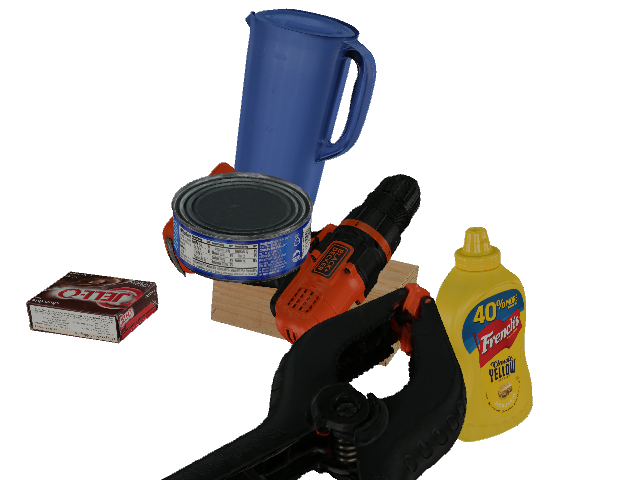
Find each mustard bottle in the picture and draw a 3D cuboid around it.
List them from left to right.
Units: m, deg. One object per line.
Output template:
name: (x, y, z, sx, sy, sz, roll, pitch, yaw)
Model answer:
mustard bottle: (0.148, 0.081, 0.977, 0.096, 0.191, 0.058, -17, 19, -31)

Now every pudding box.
pudding box: (-0.246, 0.071, 1.159, 0.114, 0.039, 0.090, 4, 21, 19)

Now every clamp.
clamp: (0.016, 0.083, 0.411, 0.120, 0.039, 0.171, 28, 50, 20)

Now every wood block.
wood block: (-0.008, 0.059, 1.178, 0.206, 0.091, 0.090, 14, 22, 17)

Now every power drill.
power drill: (-0.027, -0.008, 0.919, 0.188, 0.184, 0.057, 19, -34, 32)

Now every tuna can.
tuna can: (-0.048, -0.009, 0.654, 0.086, 0.034, 0.086, 2, 29, -1)

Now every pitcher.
pitcher: (-0.030, -0.155, 1.316, 0.144, 0.243, 0.149, 5, 23, -16)
